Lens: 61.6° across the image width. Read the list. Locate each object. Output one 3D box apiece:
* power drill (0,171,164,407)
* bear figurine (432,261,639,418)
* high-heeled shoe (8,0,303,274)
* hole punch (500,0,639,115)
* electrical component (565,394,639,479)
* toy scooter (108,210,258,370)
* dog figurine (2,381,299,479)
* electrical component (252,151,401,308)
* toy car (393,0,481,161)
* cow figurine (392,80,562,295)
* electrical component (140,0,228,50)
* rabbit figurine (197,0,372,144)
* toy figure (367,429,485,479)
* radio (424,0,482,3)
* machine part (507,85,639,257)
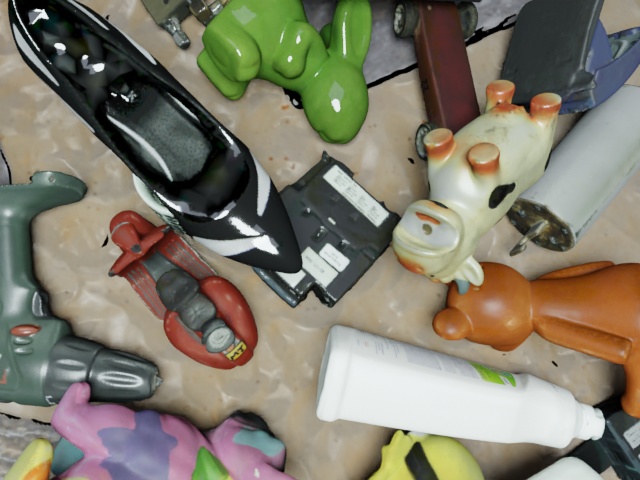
[{"bbox_3d":[-0.258,0.045,0.492,0.232,0.086,0.207,-2,86,-1],"label":"power drill"},{"bbox_3d":[0.212,0.081,0.497,0.196,0.120,0.131,-6,122,21],"label":"bear figurine"},{"bbox_3d":[-0.103,-0.071,0.377,0.249,0.145,0.086,39,80,5],"label":"high-heeled shoe"},{"bbox_3d":[0.251,-0.177,0.539,0.092,0.142,0.115,17,93,-26],"label":"hole punch"},{"bbox_3d":[0.285,0.188,0.501,0.119,0.047,0.075,-27,80,-10],"label":"electrical component"},{"bbox_3d":[-0.126,0.038,0.466,0.075,0.135,0.184,-42,85,-12],"label":"toy scooter"},{"bbox_3d":[-0.120,0.206,0.418,0.219,0.192,0.108,18,123,-3],"label":"dog figurine"},{"bbox_3d":[-0.001,-0.002,0.520,0.134,0.058,0.115,-44,82,-10],"label":"electrical component"},{"bbox_3d":[0.131,-0.168,0.564,0.089,0.053,0.202,-8,80,-15],"label":"toy car"},{"bbox_3d":[0.133,-0.040,0.476,0.086,0.127,0.195,26,56,38],"label":"cow figurine"},{"bbox_3d":[-0.148,-0.264,0.576,0.078,0.045,0.102,-43,80,18],"label":"electrical component"},{"bbox_3d":[-0.016,-0.177,0.545,0.170,0.121,0.159,41,71,-13],"label":"rabbit figurine"},{"bbox_3d":[0.061,0.241,0.458,0.180,0.082,0.089,-42,64,-13],"label":"toy figure"},{"bbox_3d":[0.058,-0.291,0.520,0.229,0.073,0.131,-10,48,-25],"label":"radio"},{"bbox_3d":[0.268,-0.072,0.538,0.079,0.079,0.243,42,80,6],"label":"machine part"}]
